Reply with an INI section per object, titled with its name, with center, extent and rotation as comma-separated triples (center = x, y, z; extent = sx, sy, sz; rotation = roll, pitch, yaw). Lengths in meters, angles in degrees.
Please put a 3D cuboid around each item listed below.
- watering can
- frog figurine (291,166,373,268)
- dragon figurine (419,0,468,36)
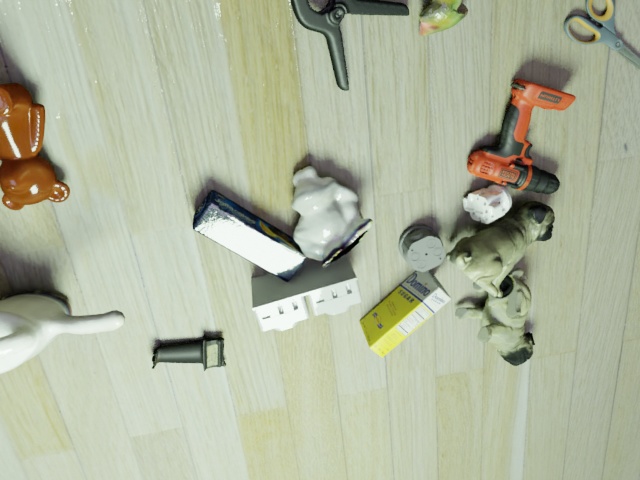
[watering can]
center = -0.466, 0.144, 0.828
extent = 0.348, 0.103, 0.225
rotation = -11, 8, -5
[frog figurine]
center = 0.003, -0.046, 0.906
extent = 0.136, 0.161, 0.123
rotation = -44, -13, 15
[dragon figurine]
center = 0.220, -0.489, 0.725
extent = 0.244, 0.402, 0.124
rotation = -6, 40, -40
